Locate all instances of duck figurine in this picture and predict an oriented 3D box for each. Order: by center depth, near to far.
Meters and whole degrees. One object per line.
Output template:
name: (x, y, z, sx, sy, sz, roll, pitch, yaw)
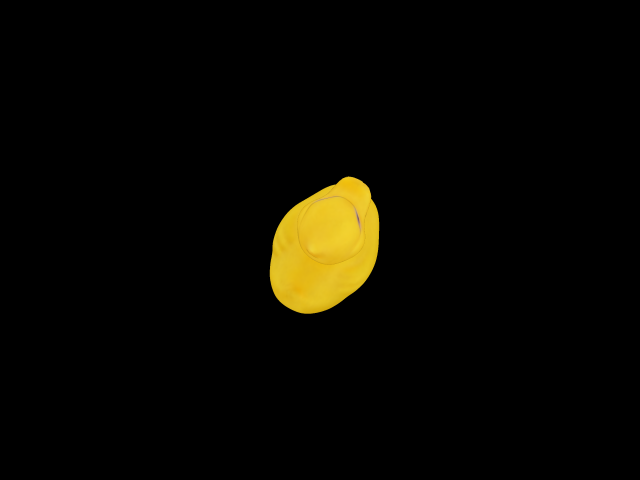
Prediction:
duck figurine: (0.004, 0.001, 0.400, 0.077, 0.086, 0.104, 31, 83, 5)
